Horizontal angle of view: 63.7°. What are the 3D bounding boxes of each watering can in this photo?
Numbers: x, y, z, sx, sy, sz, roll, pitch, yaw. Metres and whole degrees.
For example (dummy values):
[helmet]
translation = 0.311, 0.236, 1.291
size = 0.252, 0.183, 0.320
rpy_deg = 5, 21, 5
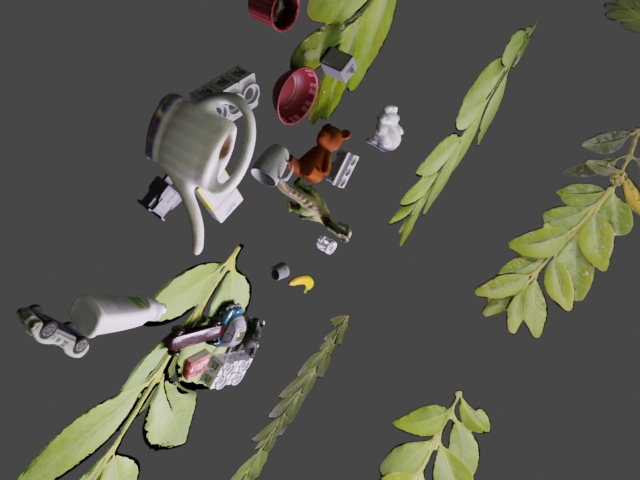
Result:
[watering can]
translation = -0.270, -0.159, 1.082
size = 0.344, 0.225, 0.104
rpy_deg = -64, 172, 12

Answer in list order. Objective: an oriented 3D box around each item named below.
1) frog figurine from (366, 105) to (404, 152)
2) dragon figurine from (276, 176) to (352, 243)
[frog figurine]
translation = 0.255, -0.409, 1.883
size = 0.137, 0.125, 0.156
rpy_deg = 4, 129, -41
[dragon figurine]
translation = 0.005, -0.083, 1.652
size = 0.122, 0.245, 0.407
rpy_deg = -54, 157, 5
